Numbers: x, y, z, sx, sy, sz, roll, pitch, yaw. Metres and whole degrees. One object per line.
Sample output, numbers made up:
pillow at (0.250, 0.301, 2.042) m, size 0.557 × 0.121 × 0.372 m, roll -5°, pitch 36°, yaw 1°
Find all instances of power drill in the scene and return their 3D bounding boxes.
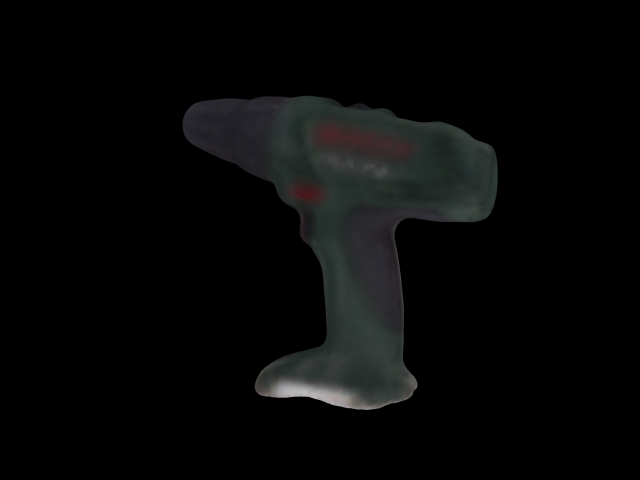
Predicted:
power drill at (0.004, 0.001, 0.400) m, size 0.229 × 0.208 × 0.076 m, roll 1°, pitch 4°, yaw 20°
